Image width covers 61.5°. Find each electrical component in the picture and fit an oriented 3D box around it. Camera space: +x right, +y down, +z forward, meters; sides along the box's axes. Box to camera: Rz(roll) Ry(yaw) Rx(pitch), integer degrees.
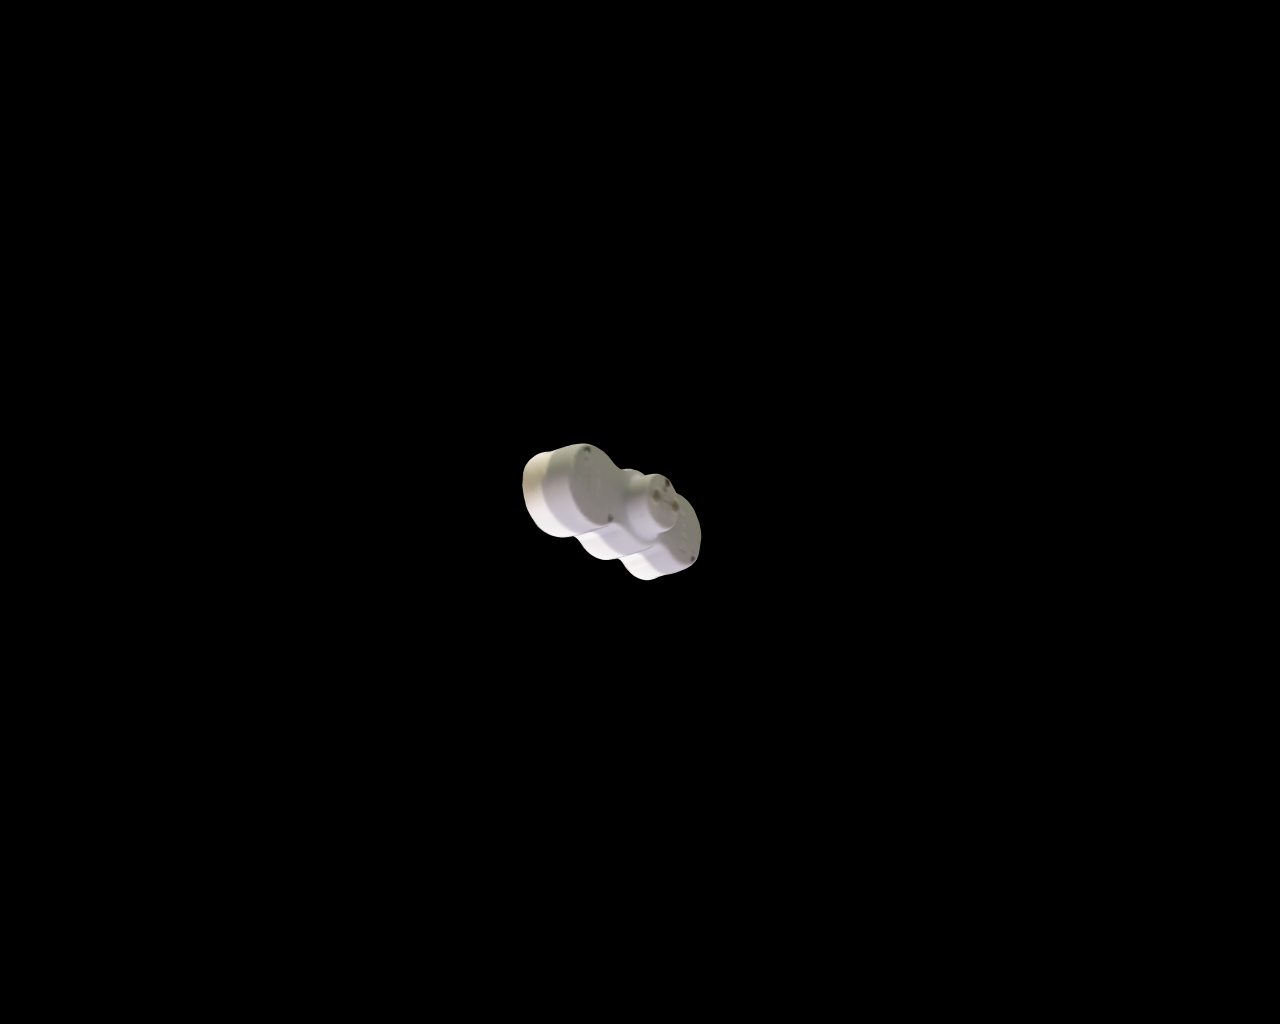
[{"bbox_3d":[0.001,-0.003,0.650,0.073,0.052,0.138,-17,-29,33],"label":"electrical component"}]
